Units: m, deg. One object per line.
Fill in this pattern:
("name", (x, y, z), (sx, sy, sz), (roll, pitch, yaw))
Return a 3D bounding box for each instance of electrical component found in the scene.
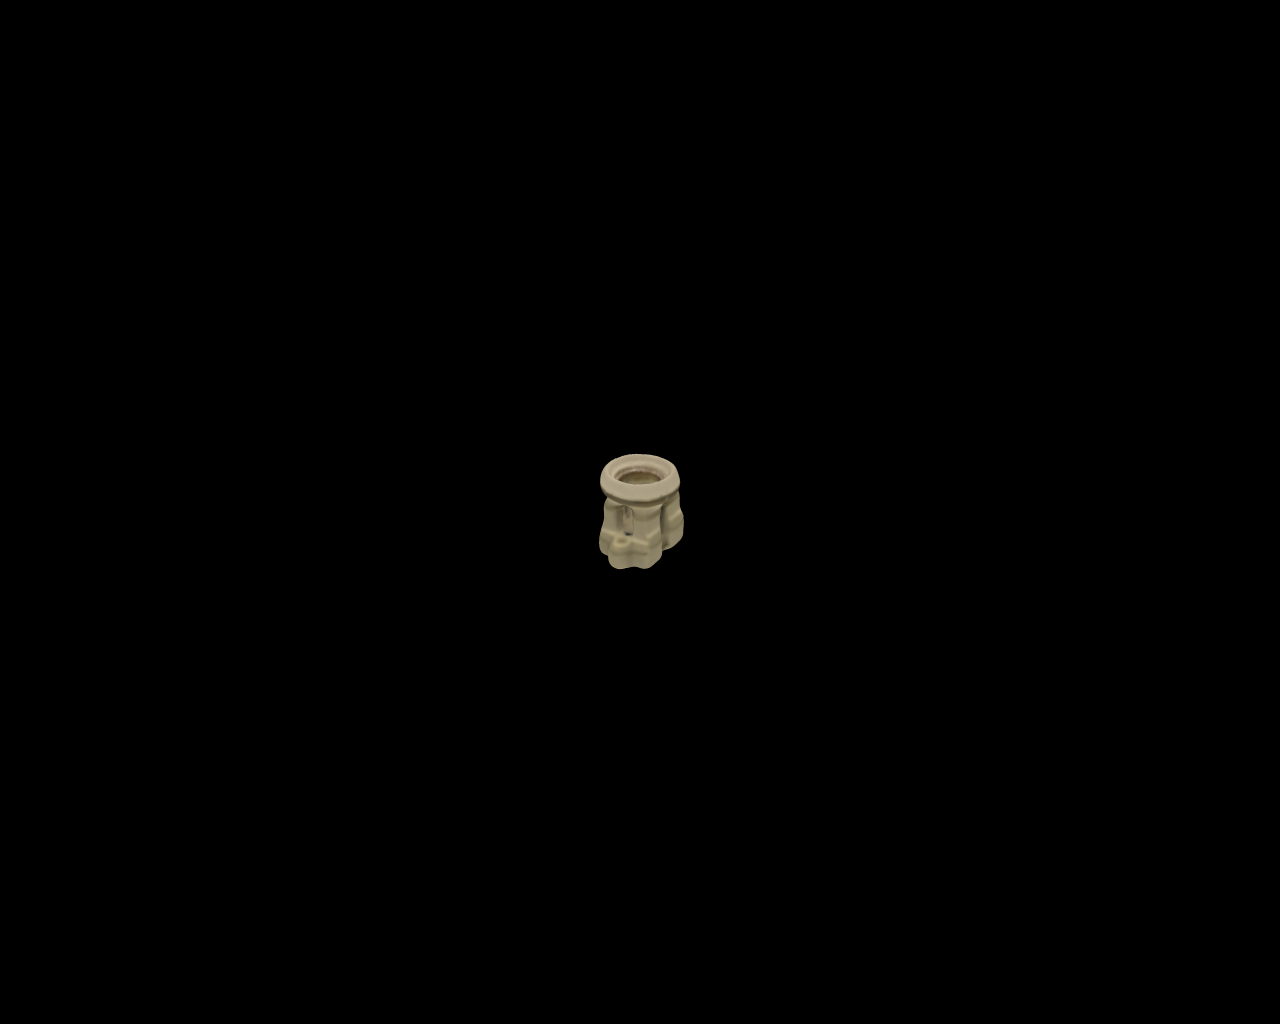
("electrical component", (0.001, -0.003, 0.650), (0.048, 0.055, 0.066), (18, 36, 27))
